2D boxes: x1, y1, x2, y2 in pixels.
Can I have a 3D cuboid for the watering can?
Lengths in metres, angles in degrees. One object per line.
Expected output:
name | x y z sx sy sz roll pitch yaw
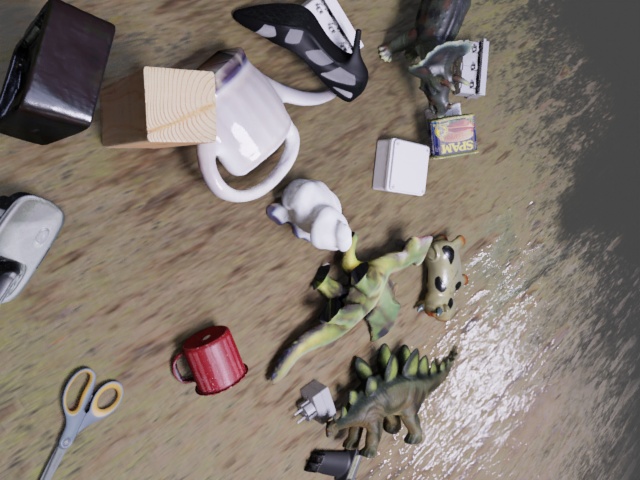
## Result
watering can | -0.102 -0.223 0.866 0.221 0.103 0.355 53 52 -28

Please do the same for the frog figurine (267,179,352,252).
frog figurine | 0.003 -0.046 0.914 0.124 0.160 0.135 -47 119 -24

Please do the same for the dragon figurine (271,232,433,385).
dragon figurine | 0.086 0.141 1.038 0.239 0.123 0.411 38 86 -40
